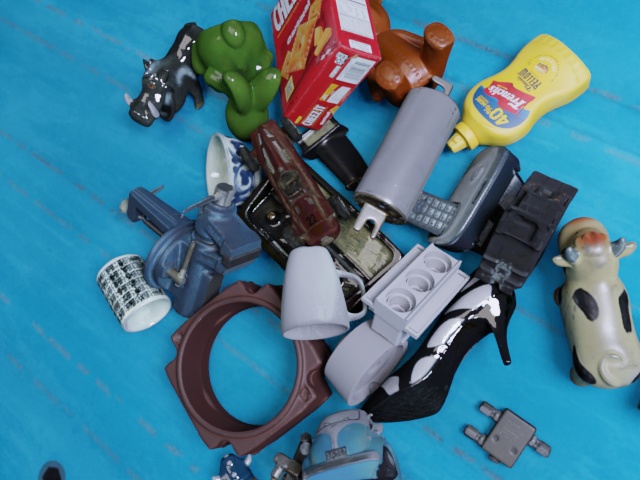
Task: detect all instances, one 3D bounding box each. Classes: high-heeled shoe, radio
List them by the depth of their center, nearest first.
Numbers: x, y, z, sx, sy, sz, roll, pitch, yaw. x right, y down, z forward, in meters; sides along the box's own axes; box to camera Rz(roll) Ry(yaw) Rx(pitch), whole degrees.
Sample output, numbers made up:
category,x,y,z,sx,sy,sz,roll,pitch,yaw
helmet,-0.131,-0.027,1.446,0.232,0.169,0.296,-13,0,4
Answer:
category,x,y,z,sx,sy,sz,roll,pitch,yaw
high-heeled shoe,0.140,0.134,0.691,0.249,0.086,0.145,-31,39,25
radio,-0.002,-0.002,0.755,0.131,0.073,0.230,-47,69,3

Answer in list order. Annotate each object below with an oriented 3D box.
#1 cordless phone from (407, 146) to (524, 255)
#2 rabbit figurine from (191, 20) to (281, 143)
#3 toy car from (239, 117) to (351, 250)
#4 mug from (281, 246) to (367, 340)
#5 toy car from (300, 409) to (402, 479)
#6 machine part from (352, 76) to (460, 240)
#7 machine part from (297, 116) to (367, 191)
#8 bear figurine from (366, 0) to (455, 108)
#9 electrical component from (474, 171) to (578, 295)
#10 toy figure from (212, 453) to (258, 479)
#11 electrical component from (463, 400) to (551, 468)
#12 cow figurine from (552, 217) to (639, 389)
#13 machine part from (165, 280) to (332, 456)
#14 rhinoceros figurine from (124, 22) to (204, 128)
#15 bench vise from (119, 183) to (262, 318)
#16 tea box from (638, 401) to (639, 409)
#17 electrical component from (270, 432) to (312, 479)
category,x,y,z,sx,sy,sz,roll,pitch,yaw
cordless phone,0.163,-0.069,0.724,0.184,0.088,0.146,29,88,40
rabbit figurine,-0.111,-0.235,0.814,0.121,0.159,0.170,-16,103,-20
toy car,-0.038,-0.079,0.719,0.089,0.053,0.202,-33,72,12
mug,0.001,0.061,0.666,0.110,0.080,0.107,-7,68,-2
toy car,0.044,0.260,0.652,0.109,0.161,0.103,-20,49,13
machine part,0.114,-0.109,0.696,0.079,0.079,0.243,24,75,21
machine part,0.026,-0.126,0.796,0.084,0.039,0.139,-39,67,-3
bear figurine,0.090,-0.287,0.766,0.120,0.132,0.196,-35,76,4
electrical component,0.251,-0.014,0.645,0.058,0.114,0.134,32,45,21
toy figure,-0.094,0.360,0.712,0.154,0.064,0.057,59,136,25
electrical component,0.228,0.242,0.653,0.094,0.021,0.063,32,89,21
cow figurine,0.311,0.069,0.611,0.086,0.127,0.195,-9,78,13
machine part,-0.097,0.172,0.741,0.201,0.087,0.201,-39,70,8
rhinoceros figurine,-0.237,-0.262,0.873,0.073,0.112,0.190,29,80,19
bench vise,-0.204,-0.011,0.774,0.241,0.129,0.223,35,133,22
tea box,0.437,0.134,0.586,0.098,0.068,0.169,27,88,22
electrical component,-0.032,0.295,0.690,0.045,0.102,0.078,12,57,16
